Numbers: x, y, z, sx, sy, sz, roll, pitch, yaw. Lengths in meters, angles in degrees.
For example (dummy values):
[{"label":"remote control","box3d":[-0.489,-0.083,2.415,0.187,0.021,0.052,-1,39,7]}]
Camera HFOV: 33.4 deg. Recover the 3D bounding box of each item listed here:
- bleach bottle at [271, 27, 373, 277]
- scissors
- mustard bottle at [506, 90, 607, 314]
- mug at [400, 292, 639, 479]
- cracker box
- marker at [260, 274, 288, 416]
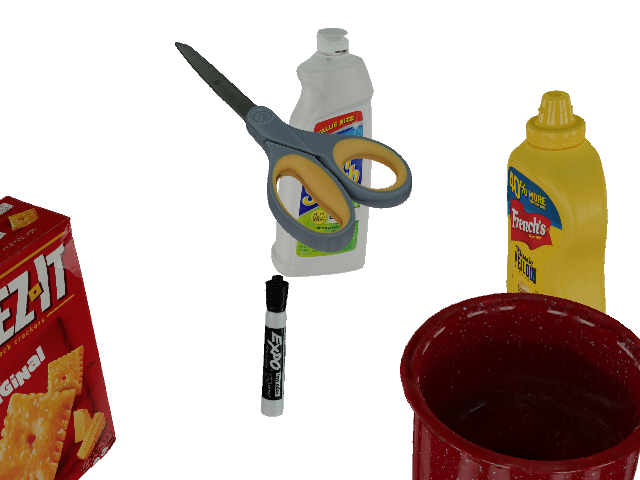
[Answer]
[{"label":"bleach bottle","box3d":[0.001,-0.089,1.082,0.102,0.251,0.068,-5,27,-12]},{"label":"scissors","box3d":[-0.015,-0.072,0.659,0.096,0.202,0.016,-15,-39,-17]},{"label":"mustard bottle","box3d":[0.171,-0.016,0.779,0.058,0.192,0.096,-12,28,-13]},{"label":"mug","box3d":[0.088,0.080,0.399,0.117,0.081,0.093,5,36,9]},{"label":"cracker box","box3d":[-0.229,0.103,0.741,0.072,0.214,0.164,15,37,26]},{"label":"marker","box3d":[-0.038,0.086,0.876,0.020,0.121,0.020,3,18,-1]}]
